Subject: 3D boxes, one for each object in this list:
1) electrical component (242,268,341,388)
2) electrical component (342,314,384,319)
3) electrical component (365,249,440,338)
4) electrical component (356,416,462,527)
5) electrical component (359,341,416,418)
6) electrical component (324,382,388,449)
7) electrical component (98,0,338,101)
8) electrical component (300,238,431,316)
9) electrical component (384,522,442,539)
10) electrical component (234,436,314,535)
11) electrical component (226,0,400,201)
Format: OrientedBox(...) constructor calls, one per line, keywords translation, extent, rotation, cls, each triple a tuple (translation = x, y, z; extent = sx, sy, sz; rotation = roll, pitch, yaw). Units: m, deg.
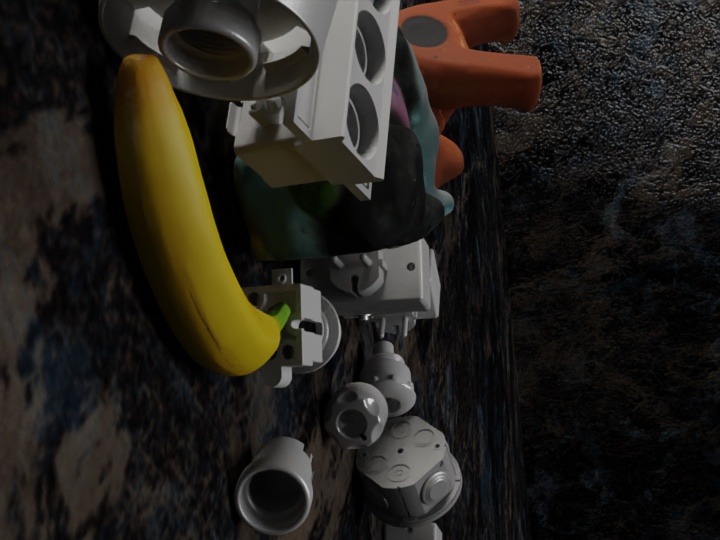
OrientedBox(translation=(-0.039, 0.033, 0.606), extent=(0.055, 0.048, 0.066), rotation=(21, 66, -69), cls="electrical component")
OrientedBox(translation=(0.010, 0.010, 0.845), extent=(0.055, 0.047, 0.055), rotation=(-4, 90, -78), cls="electrical component")
OrientedBox(translation=(0.030, 0.026, 0.892), extent=(0.047, 0.066, 0.076), rotation=(75, 16, -44), cls="electrical component")
OrientedBox(translation=(0.038, 0.161, 0.862), extent=(0.080, 0.080, 0.051), rotation=(-80, 157, -49), cls="electrical component")
OrientedBox(translation=(0.021, 0.087, 0.887), extent=(0.048, 0.048, 0.062), rotation=(74, 9, -45), cls="electrical component")
OrientedBox(translation=(-0.001, 0.101, 0.777), extent=(0.062, 0.043, 0.043), rotation=(-48, 133, -76), cls="electrical component")
OrientedBox(translation=(-0.058, -0.115, 0.440), extent=(0.099, 0.099, 0.064), rotation=(62, 33, -64), cls="electrical component")
OrientedBox(translation=(0.000, 0.000, 0.710), extent=(0.075, 0.083, 0.047), rotation=(46, 41, -73), cls="electrical component")
OrientedBox(translation=(0.043, 0.259, 0.927), extent=(0.075, 0.047, 0.083), rotation=(65, 24, -61), cls="electrical component")
OrientedBox(translation=(-0.044, 0.113, 0.575), extent=(0.046, 0.040, 0.040), rotation=(-72, 156, -76), cls="electrical component")
OrientedBox(translation=(-0.021, -0.104, 0.525), extent=(0.079, 0.063, 0.121), rotation=(41, 49, -55), cls="electrical component")
